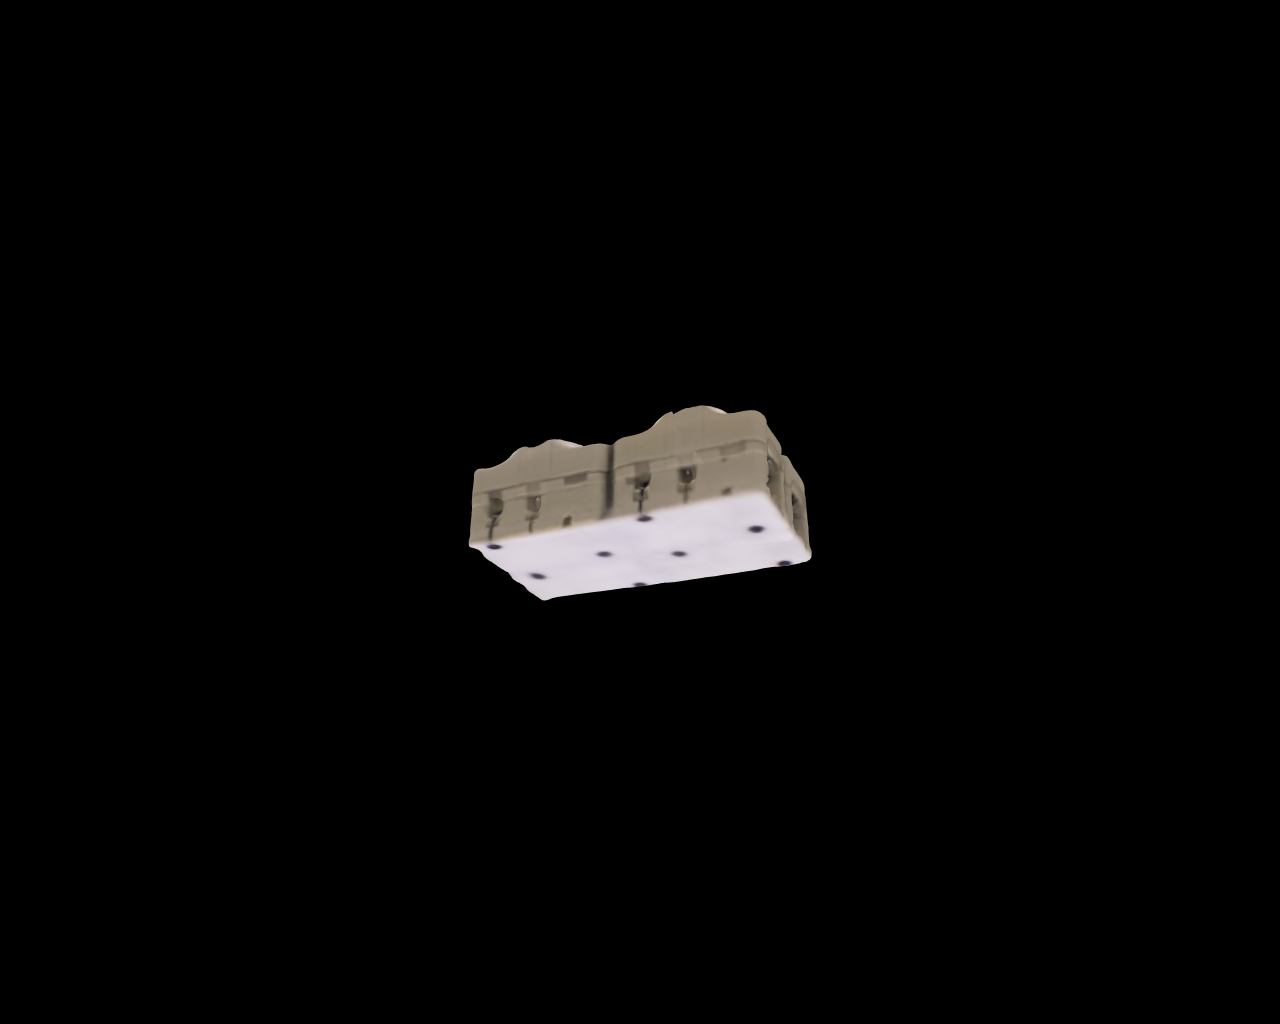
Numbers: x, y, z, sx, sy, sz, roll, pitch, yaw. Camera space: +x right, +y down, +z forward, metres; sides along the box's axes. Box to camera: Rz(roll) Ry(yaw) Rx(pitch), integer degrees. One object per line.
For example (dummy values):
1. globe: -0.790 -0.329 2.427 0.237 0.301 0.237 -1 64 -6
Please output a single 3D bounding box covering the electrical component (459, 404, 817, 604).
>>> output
1. electrical component: 0.001 -0.003 0.650 0.186 0.060 0.105 -10 -28 20
